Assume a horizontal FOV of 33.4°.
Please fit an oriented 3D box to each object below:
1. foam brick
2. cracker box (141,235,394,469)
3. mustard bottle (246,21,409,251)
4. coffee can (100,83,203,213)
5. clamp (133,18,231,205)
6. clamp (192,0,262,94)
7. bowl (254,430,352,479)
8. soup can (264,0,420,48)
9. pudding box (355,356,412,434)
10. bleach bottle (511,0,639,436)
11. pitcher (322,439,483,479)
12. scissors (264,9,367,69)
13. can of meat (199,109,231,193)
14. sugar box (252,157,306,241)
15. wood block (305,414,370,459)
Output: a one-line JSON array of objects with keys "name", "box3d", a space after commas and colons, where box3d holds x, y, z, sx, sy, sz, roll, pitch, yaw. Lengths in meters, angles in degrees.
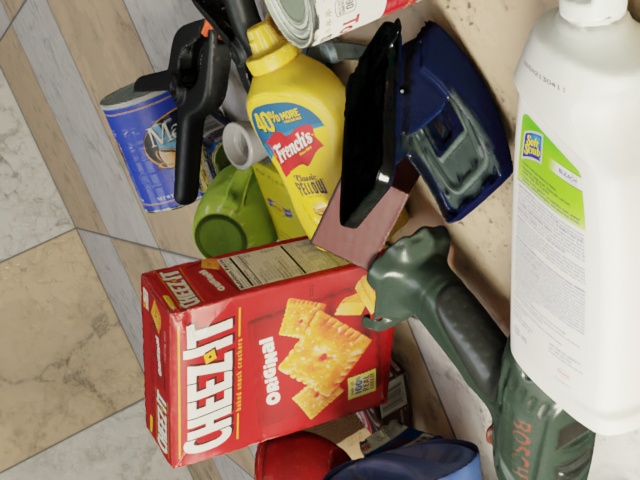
[{"name": "foam brick", "box3d": [0.034, -0.027, 0.787, 0.051, 0.053, 0.078, 27, 123, 3]}, {"name": "cracker box", "box3d": [-0.040, 0.089, 0.914, 0.072, 0.213, 0.164, 44, 139, 48]}, {"name": "mustard bottle", "box3d": [-0.007, -0.083, 0.843, 0.096, 0.058, 0.191, -2, 121, 50]}, {"name": "coffee can", "box3d": [-0.188, -0.117, 1.272, 0.103, 0.102, 0.140, 26, 139, 62]}, {"name": "clamp", "box3d": [-0.139, -0.160, 1.096, 0.165, 0.036, 0.210, 61, 144, 28]}, {"name": "clamp", "box3d": [-0.062, -0.179, 0.943, 0.171, 0.039, 0.120, 58, 167, 7]}, {"name": "bowl", "box3d": [0.002, 0.236, 0.952, 0.162, 0.055, 0.162, -19, -90, -73]}, {"name": "soup can", "box3d": [0.022, -0.162, 0.627, 0.068, 0.102, 0.068, 53, 159, 30]}, {"name": "pudding box", "box3d": [0.052, 0.147, 1.070, 0.090, 0.039, 0.113, 48, 156, 40]}, {"name": "bleach bottle", "box3d": [0.144, -0.019, 0.555, 0.103, 0.068, 0.251, 43, 151, 45]}, {"name": "pitcher", "box3d": [0.091, 0.295, 0.865, 0.145, 0.148, 0.243, -12, 93, 41]}, {"name": "scissors", "box3d": [0.011, -0.134, 0.839, 0.202, 0.016, 0.096, 41, 153, 50]}, {"name": "can of meat", "box3d": [-0.104, -0.084, 1.162, 0.084, 0.057, 0.102, 40, 151, 48]}, {"name": "sugar box", "box3d": [-0.007, 0.001, 1.025, 0.093, 0.048, 0.176, 33, 144, 58]}, {"name": "wood block", "box3d": [0.040, 0.283, 1.212, 0.091, 0.090, 0.206, 32, 144, 57]}]
